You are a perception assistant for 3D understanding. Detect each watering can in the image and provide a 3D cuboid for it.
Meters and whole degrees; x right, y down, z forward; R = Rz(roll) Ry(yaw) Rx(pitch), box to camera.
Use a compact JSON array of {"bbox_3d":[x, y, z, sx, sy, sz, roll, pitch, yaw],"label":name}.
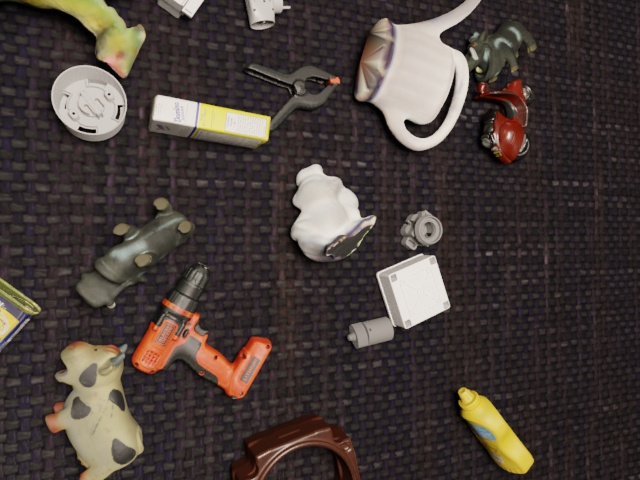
[{"bbox_3d":[0.188,-0.345,0.962,0.223,0.104,0.348,16,88,-21],"label":"watering can"}]

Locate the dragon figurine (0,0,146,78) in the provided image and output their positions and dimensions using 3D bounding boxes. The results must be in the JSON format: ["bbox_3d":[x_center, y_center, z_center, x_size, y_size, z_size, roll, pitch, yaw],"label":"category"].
[{"bbox_3d":[-0.383,-0.423,0.756,0.245,0.120,0.412,-19,81,-39],"label":"dragon figurine"}]

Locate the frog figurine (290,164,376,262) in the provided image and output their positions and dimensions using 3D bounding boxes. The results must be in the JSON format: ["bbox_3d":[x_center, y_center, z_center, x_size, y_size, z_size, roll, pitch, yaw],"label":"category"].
[{"bbox_3d":[0.003,-0.045,0.897,0.138,0.120,0.161,-38,67,-10],"label":"frog figurine"}]
